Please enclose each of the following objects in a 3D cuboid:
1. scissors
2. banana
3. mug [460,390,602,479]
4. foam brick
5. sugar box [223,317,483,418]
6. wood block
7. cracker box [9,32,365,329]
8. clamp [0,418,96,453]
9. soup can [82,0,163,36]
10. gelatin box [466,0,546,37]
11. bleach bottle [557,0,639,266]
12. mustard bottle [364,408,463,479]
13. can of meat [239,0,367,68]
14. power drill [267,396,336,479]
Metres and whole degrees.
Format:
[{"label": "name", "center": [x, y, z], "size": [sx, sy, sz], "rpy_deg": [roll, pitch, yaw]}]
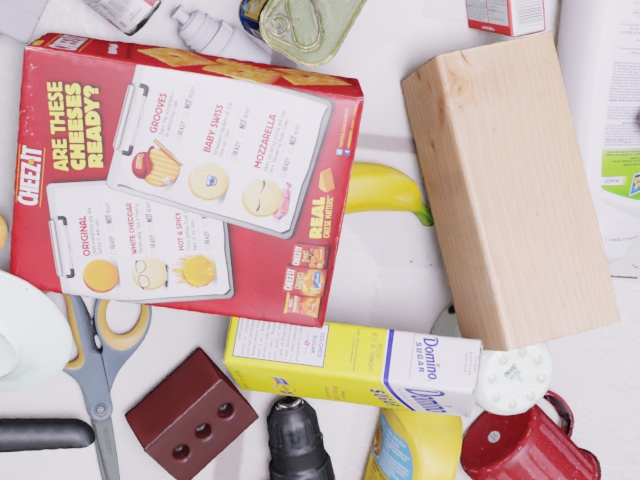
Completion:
[{"label": "scissors", "center": [-0.150, 0.110, 0.799], "size": [0.096, 0.016, 0.201], "rpy_deg": [-26, 116, -11]}, {"label": "banana", "center": [-0.005, -0.017, 0.792], "size": [0.197, 0.037, 0.069], "rpy_deg": [-14, 109, -12]}, {"label": "mug", "center": [0.176, 0.176, 0.885], "size": [0.081, 0.093, 0.117], "rpy_deg": [46, 60, -18]}, {"label": "foam brick", "center": [-0.095, 0.131, 0.796], "size": [0.078, 0.051, 0.053], "rpy_deg": [-43, 124, -6]}, {"label": "sugar box", "center": [0.025, 0.092, 0.769], "size": [0.176, 0.093, 0.048], "rpy_deg": [8, 71, 8]}, {"label": "wood block", "center": [0.133, -0.031, 0.766], "size": [0.090, 0.090, 0.206], "rpy_deg": [-14, 89, -13]}, {"label": "cracker box", "center": [-0.089, -0.040, 0.713], "size": [0.213, 0.072, 0.164], "rpy_deg": [8, 109, -4]}, {"label": "clamp", "center": [-0.262, 0.160, 0.769], "size": [0.171, 0.039, 0.120], "rpy_deg": [23, 97, -15]}, {"label": "soup can", "center": [-0.145, -0.187, 0.681], "size": [0.102, 0.068, 0.068], "rpy_deg": [35, 94, -24]}, {"label": "gelatin box", "center": [0.129, -0.193, 0.759], "size": [0.030, 0.073, 0.089], "rpy_deg": [-13, 109, -14]}, {"label": "bleach bottle", "center": [0.219, -0.082, 0.825], "size": [0.102, 0.068, 0.251], "rpy_deg": [-2, 109, -23]}, {"label": "mustard bottle", "center": [0.071, 0.182, 0.844], "size": [0.058, 0.096, 0.192], "rpy_deg": [7, 104, -18]}, {"label": "can of meat", "center": [-0.008, -0.173, 0.718], "size": [0.057, 0.084, 0.102], "rpy_deg": [28, 97, -23]}, {"label": "power drill", "center": [-0.073, 0.224, 0.832], "size": [0.187, 0.057, 0.184], "rpy_deg": [-15, 111, -13]}]
